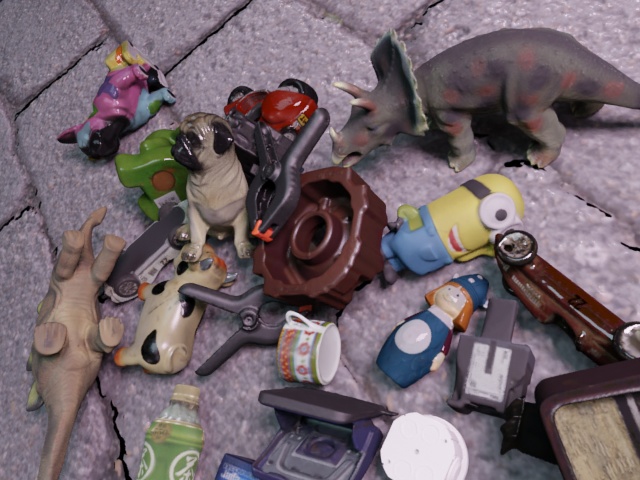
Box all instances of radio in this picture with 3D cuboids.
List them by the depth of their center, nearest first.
[{"bbox_3d":[0.263,0.204,0.395,0.131,0.073,0.229,-22,82,15],"label":"radio"}]

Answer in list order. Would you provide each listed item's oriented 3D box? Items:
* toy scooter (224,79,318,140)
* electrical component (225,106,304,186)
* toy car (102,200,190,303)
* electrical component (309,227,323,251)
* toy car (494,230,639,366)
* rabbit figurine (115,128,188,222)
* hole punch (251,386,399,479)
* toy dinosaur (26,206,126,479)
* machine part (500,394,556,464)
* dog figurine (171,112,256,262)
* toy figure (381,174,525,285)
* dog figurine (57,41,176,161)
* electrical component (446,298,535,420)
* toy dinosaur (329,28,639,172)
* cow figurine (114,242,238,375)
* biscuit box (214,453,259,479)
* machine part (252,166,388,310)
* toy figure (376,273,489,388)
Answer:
[{"bbox_3d":[-0.092,-0.181,0.845,0.184,0.075,0.135,8,67,34],"label":"toy scooter"},{"bbox_3d":[-0.093,-0.114,0.770,0.058,0.134,0.115,-62,13,-24],"label":"electrical component"},{"bbox_3d":[-0.261,0.017,0.840,0.202,0.056,0.074,-42,51,5],"label":"toy car"},{"bbox_3d":[-0.016,0.019,0.716,0.102,0.045,0.078,41,107,39],"label":"electrical component"},{"bbox_3d":[0.240,0.068,0.521,0.053,0.089,0.202,-42,54,-3],"label":"toy car"},{"bbox_3d":[-0.254,-0.142,0.889,0.159,0.121,0.170,-33,39,5],"label":"rabbit figurine"},{"bbox_3d":[0.000,0.206,0.564,0.142,0.115,0.092,1,83,29],"label":"hole punch"},{"bbox_3d":[-0.351,0.152,0.752,0.198,0.105,0.471,-44,39,44],"label":"toy dinosaur"},{"bbox_3d":[0.231,0.174,0.477,0.139,0.039,0.084,9,73,-1],"label":"machine part"},{"bbox_3d":[-0.142,-0.086,0.728,0.121,0.190,0.172,-8,24,-18],"label":"dog figurine"},{"bbox_3d":[0.146,-0.015,0.624,0.180,0.082,0.089,-24,53,19],"label":"toy figure"},{"bbox_3d":[-0.400,-0.254,1.032,0.219,0.108,0.192,-39,53,7],"label":"dog figurine"},{"bbox_3d":[0.178,0.123,0.551,0.075,0.047,0.119,3,66,29],"label":"electrical component"},{"bbox_3d":[0.204,-0.176,0.611,0.405,0.192,0.131,-8,63,26],"label":"toy dinosaur"},{"bbox_3d":[-0.193,0.090,0.747,0.127,0.085,0.195,-3,60,33],"label":"cow figurine"},{"bbox_3d":[-0.021,0.284,0.561,0.203,0.062,0.059,7,69,31],"label":"biscuit box"},{"bbox_3d":[-0.001,-0.002,0.638,0.179,0.056,0.179,-20,56,32],"label":"machine part"},{"bbox_3d":[0.129,0.093,0.590,0.064,0.058,0.154,43,86,8],"label":"toy figure"}]
